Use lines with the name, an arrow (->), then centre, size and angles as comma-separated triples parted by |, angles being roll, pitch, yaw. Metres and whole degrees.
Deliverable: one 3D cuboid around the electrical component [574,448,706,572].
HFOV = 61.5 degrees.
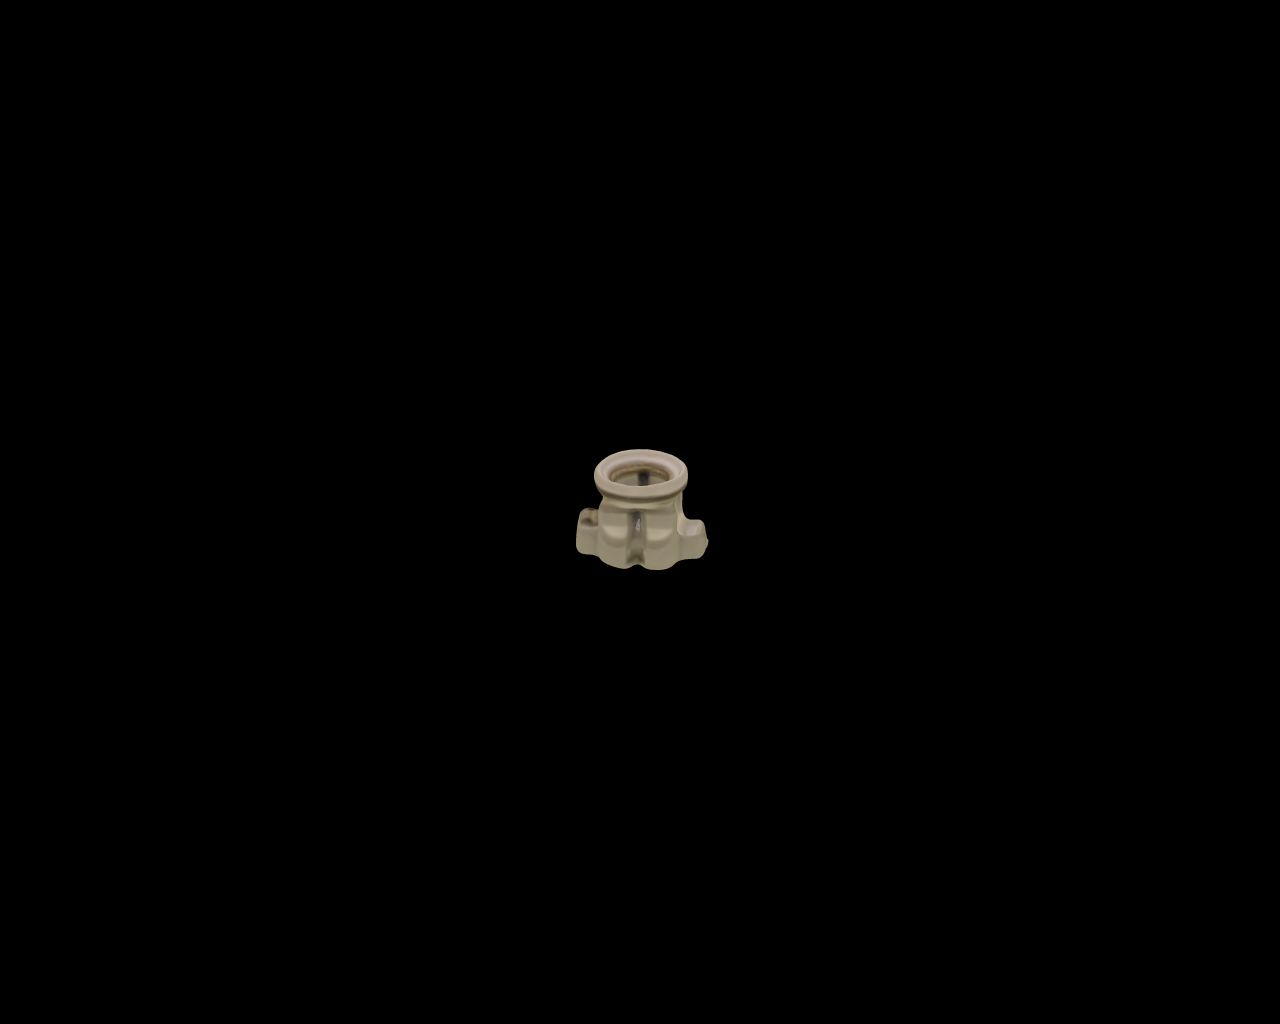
electrical component -> 0.001, -0.003, 0.650 | 0.078, 0.056, 0.058 | 4, 28, 7
